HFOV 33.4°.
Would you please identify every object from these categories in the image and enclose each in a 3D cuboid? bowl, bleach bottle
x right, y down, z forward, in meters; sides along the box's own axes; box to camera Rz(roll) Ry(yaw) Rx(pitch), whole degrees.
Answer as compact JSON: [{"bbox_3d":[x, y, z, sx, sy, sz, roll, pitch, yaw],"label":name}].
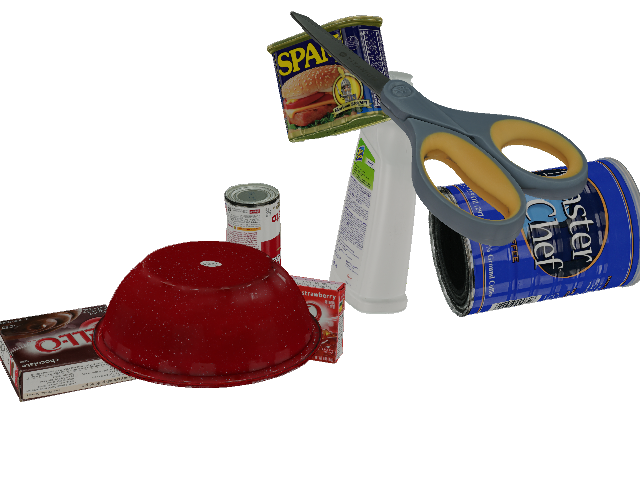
[{"bbox_3d":[-0.077,0.041,0.740,0.162,0.055,0.162,2,20,-1],"label":"bowl"},{"bbox_3d":[0.068,-0.054,1.150,0.068,0.251,0.103,-1,22,-26],"label":"bleach bottle"}]

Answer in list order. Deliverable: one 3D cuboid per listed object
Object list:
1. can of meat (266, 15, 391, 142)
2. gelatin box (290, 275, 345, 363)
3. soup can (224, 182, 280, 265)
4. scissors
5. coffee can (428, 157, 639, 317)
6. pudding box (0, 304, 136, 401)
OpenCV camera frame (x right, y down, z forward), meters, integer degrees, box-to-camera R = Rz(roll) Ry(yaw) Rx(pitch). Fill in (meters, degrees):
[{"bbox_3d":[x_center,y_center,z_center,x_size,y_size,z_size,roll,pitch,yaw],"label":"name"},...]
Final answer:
[{"bbox_3d":[0.010,-0.134,0.899,0.102,0.084,0.057,-12,-1,39],"label":"can of meat"},{"bbox_3d":[-0.023,0.072,1.007,0.089,0.073,0.030,7,17,15],"label":"gelatin box"},{"bbox_3d":[-0.082,-0.011,1.285,0.068,0.102,0.068,0,26,0],"label":"soup can"},{"bbox_3d":[0.062,-0.071,0.550,0.096,0.016,0.202,-10,45,-18],"label":"scissors"},{"bbox_3d":[0.166,-0.003,0.827,0.140,0.103,0.103,-10,1,-8],"label":"coffee can"},{"bbox_3d":[-0.237,0.103,0.991,0.113,0.039,0.090,-10,29,-28],"label":"pudding box"}]
